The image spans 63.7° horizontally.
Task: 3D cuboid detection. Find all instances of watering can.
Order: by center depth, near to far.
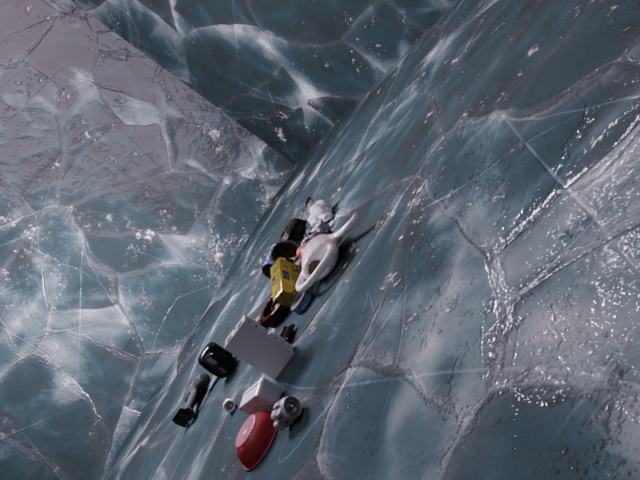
[{"bbox_3d":[0.025,0.028,1.771,0.346,0.103,0.227,-53,14,8],"label":"watering can"}]

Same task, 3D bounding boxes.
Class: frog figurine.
[{"bbox_3d":[0.007,-0.114,2.261,0.160,0.120,0.140,13,53,37],"label":"frog figurine"}]
